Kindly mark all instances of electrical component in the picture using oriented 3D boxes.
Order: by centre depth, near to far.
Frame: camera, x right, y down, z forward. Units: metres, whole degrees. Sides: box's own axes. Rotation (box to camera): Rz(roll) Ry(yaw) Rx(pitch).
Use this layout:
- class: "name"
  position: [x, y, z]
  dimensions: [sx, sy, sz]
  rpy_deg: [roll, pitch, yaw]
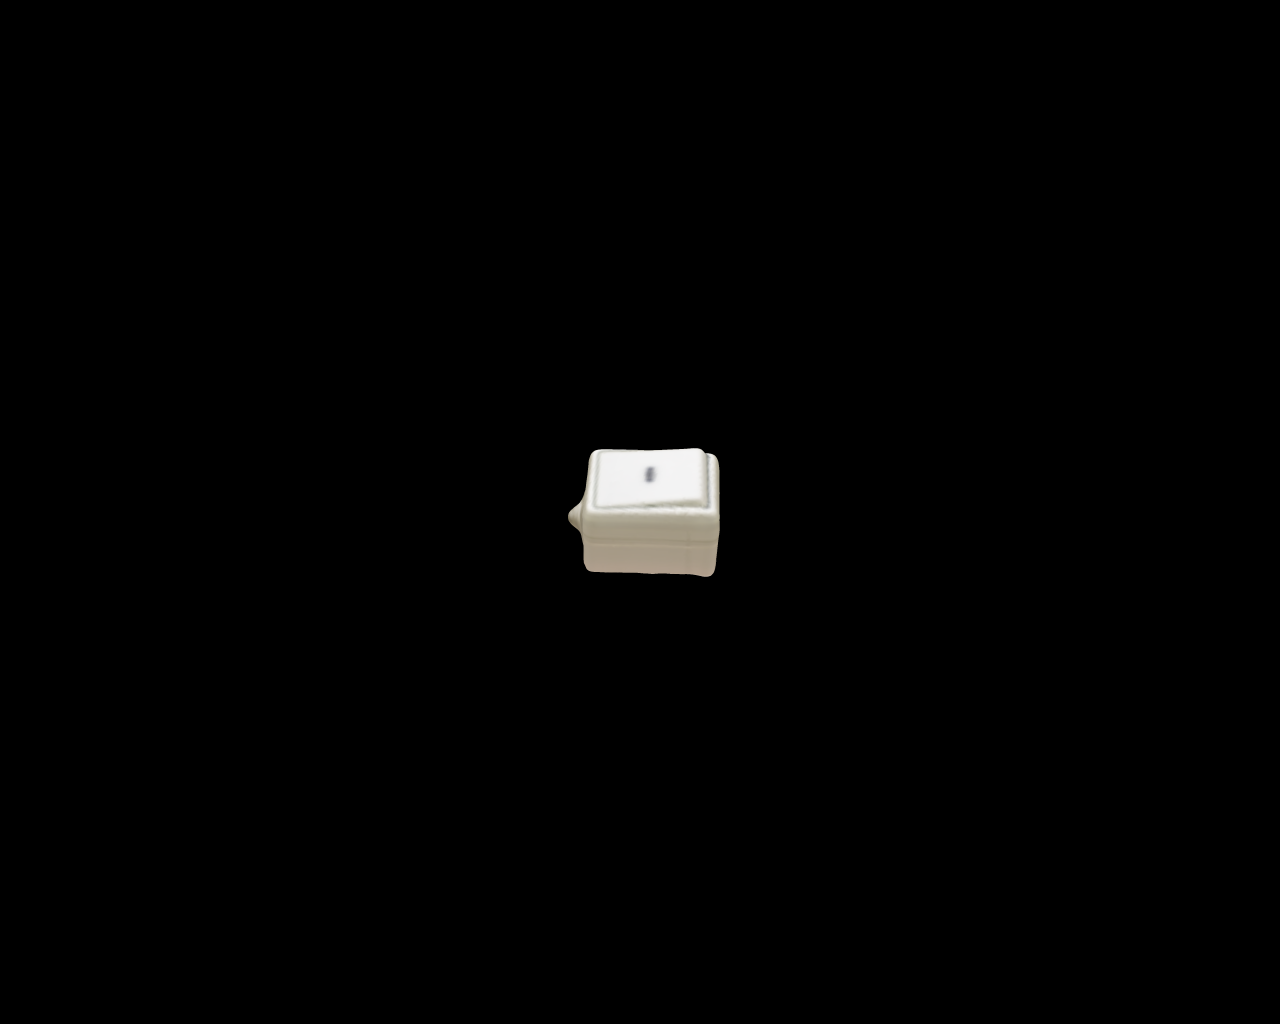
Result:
- class: "electrical component"
  position: [0.001, -0.003, 0.650]
  dimensions: [0.096, 0.061, 0.062]
  rpy_deg: [2, 43, 2]
